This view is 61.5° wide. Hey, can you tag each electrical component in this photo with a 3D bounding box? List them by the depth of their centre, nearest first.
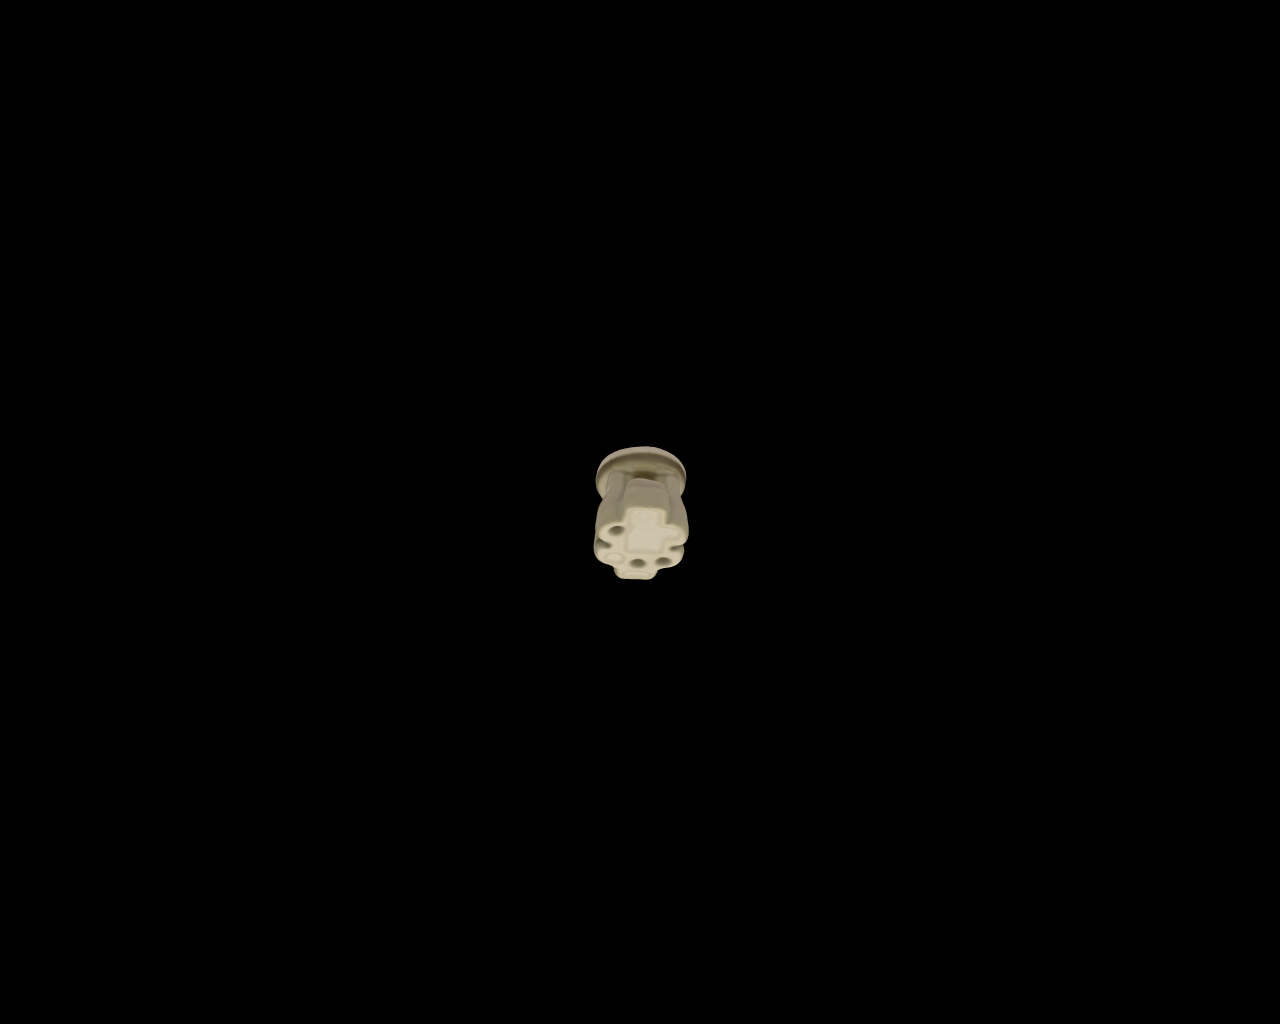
[{"bbox_3d":[0.001,-0.003,0.650,0.058,0.057,0.078,3,-37,-4],"label":"electrical component"}]
